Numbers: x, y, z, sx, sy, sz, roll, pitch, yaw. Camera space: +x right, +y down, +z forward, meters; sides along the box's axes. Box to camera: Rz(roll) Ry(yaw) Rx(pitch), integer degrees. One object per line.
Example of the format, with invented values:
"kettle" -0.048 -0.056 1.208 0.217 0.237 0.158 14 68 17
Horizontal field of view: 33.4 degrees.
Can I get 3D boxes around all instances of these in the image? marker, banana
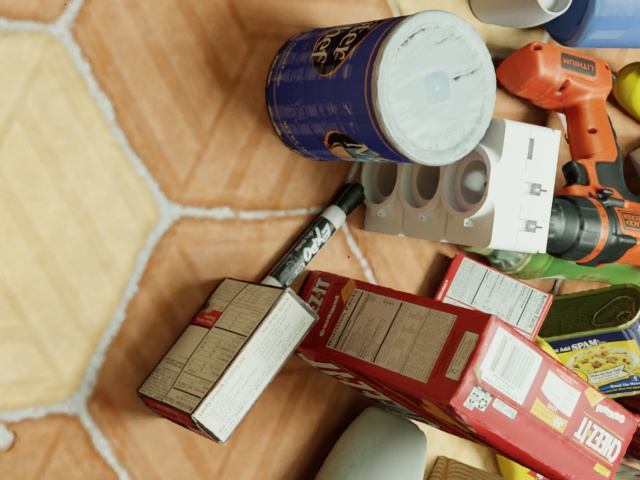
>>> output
"marker" -0.005 0.001 0.816 0.121 0.020 0.020 -49 118 -20
"banana" 0.326 -0.118 0.993 0.197 0.070 0.037 25 94 -40

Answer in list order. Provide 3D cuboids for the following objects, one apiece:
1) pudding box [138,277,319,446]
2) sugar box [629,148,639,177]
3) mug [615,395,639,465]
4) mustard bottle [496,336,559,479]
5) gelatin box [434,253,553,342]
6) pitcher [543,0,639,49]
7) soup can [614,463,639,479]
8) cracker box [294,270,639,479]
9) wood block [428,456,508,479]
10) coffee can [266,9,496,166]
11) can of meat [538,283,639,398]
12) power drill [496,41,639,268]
"pudding box" -0.065 0.081 0.743 0.039 0.090 0.113 45 70 -28
"sugar box" 0.330 -0.024 0.943 0.048 0.176 0.093 -27 108 14
"mug" 0.323 0.173 1.002 0.117 0.082 0.093 17 88 -14
"mustard bottle" 0.198 0.178 0.941 0.096 0.058 0.191 -38 116 -5
"gelatin box" 0.137 0.062 0.881 0.089 0.030 0.073 25 78 11
"pitcher" 0.316 -0.233 0.908 0.242 0.145 0.149 -5 83 -16
"soup can" 0.295 0.247 0.988 0.068 0.102 0.068 -4 97 -33
"cracker box" 0.093 0.101 0.774 0.164 0.214 0.072 34 78 -31
"wood block" 0.175 0.280 0.921 0.205 0.090 0.090 38 74 -30
"coffee can" 0.040 -0.106 0.762 0.102 0.141 0.103 -4 97 -33
"can of meat" 0.247 0.093 0.943 0.084 0.102 0.057 60 35 -26
"power drill" 0.202 -0.067 0.874 0.184 0.057 0.187 8 62 -37
